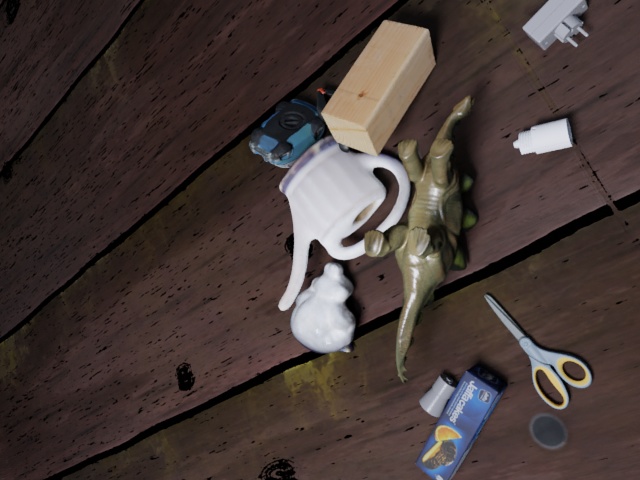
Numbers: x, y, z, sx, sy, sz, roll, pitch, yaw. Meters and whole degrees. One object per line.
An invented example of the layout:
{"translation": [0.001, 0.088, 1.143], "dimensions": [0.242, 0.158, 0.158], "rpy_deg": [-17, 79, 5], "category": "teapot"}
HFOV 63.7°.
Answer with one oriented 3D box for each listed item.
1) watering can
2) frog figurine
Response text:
{"translation": [0.003, -0.049, 0.965], "dimensions": [0.346, 0.103, 0.227], "rpy_deg": [-41, 69, 7], "category": "watering can"}
{"translation": [0.013, 0.127, 0.974], "dimensions": [0.139, 0.123, 0.157], "rpy_deg": [35, 123, 48], "category": "frog figurine"}
